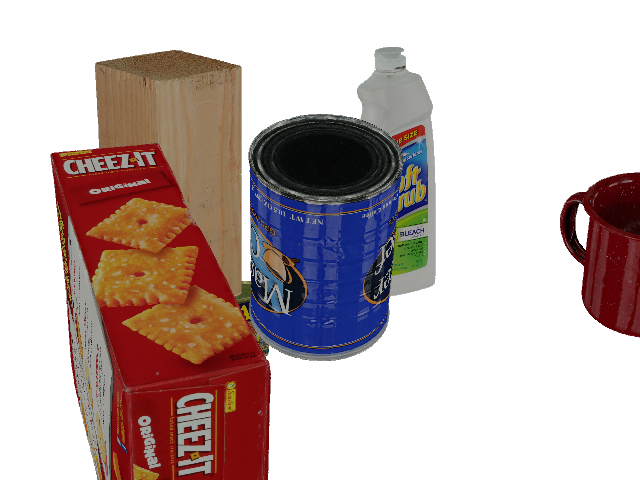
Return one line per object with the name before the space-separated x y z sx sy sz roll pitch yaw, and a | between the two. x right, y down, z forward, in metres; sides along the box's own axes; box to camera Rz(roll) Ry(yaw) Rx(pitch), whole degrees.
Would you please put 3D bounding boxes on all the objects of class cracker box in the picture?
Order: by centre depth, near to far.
cracker box | -0.088 0.068 0.564 0.072 0.164 0.214 -8 34 -18

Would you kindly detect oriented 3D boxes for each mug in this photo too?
mug | 0.211 0.007 0.722 0.093 0.081 0.117 -28 40 -35

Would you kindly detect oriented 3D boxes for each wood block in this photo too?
wood block | -0.128 -0.050 0.914 0.091 0.206 0.090 21 29 40

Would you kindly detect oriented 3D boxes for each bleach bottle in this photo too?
bleach bottle | 0.067 -0.069 1.090 0.102 0.251 0.068 -10 22 -16

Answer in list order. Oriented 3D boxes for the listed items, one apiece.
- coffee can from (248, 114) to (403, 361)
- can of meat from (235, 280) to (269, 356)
coffee can | 0.001 -0.001 0.740 0.103 0.140 0.103 1 39 -1
can of meat | -0.107 0.100 1.257 0.101 0.084 0.058 -10 19 -37
